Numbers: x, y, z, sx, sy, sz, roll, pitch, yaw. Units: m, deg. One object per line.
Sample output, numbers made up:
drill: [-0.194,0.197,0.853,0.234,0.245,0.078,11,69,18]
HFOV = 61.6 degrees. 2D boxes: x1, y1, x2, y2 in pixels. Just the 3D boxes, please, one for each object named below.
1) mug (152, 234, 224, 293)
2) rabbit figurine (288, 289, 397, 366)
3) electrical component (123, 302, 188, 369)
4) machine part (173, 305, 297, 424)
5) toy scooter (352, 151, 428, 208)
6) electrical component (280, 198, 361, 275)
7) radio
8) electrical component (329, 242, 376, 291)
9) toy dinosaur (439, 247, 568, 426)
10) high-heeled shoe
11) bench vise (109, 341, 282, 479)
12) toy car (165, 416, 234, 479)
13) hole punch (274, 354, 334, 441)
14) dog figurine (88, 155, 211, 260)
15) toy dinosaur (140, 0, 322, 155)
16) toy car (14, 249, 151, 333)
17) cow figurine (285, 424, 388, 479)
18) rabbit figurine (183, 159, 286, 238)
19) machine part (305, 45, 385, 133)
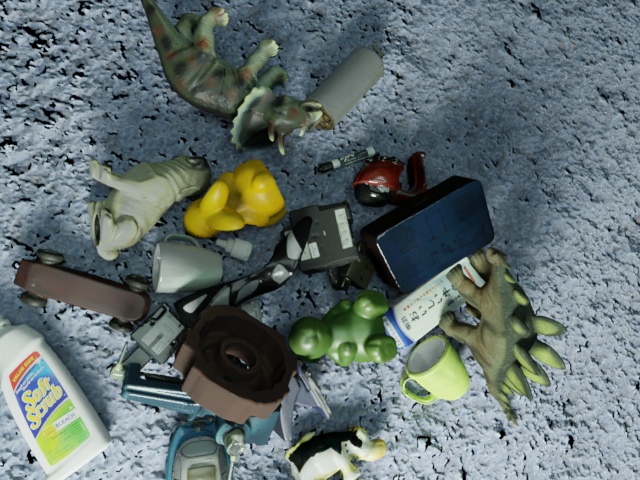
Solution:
mug: [-0.219,0.040,0.893,0.107,0.080,0.110,8,44,-25]
rabbit figurine: [0.015,0.151,0.895,0.170,0.159,0.121,2,76,-35]
electrical component: [-0.268,0.165,0.861,0.119,0.048,0.075,-43,93,-21]
machine part: [-0.118,0.173,0.760,0.179,0.179,0.056,27,116,-10]
toy scooter: [0.152,-0.120,1.034,0.184,0.075,0.135,14,75,-17]
electrical component: [-0.002,-0.003,0.951,0.134,0.058,0.115,-12,74,8]
radio: [0.201,-0.011,0.984,0.230,0.073,0.131,-29,110,-12]
electrical component: [0.059,0.049,0.989,0.078,0.045,0.102,32,72,-39]
toy dinosaur: [0.302,0.171,0.904,0.105,0.470,0.199,-34,50,-13]
high-heeled shoe: [-0.121,0.045,0.870,0.145,0.086,0.248,28,80,-6]
bench vise: [-0.186,0.227,0.786,0.240,0.224,0.128,17,116,-19]
toy car: [-0.181,0.358,0.820,0.109,0.103,0.161,1,81,-18]
hole punch: [-0.053,0.249,0.870,0.092,0.142,0.115,-28,100,-16]
dog figurine: [-0.272,-0.057,0.888,0.190,0.121,0.172,-1,113,-34]
toy dinosaur: [-0.188,-0.289,0.948,0.405,0.131,0.192,26,72,-4]
toy car: [-0.368,0.078,0.845,0.202,0.053,0.089,18,93,-12]
cow figurine: [0.028,0.355,0.905,0.167,0.068,0.098,-21,80,-21]
rabbit figurine: [-0.149,-0.052,0.902,0.173,0.162,0.121,-26,100,-3]
machine part: [0.047,-0.292,1.035,0.079,0.079,0.243,43,69,-5]
